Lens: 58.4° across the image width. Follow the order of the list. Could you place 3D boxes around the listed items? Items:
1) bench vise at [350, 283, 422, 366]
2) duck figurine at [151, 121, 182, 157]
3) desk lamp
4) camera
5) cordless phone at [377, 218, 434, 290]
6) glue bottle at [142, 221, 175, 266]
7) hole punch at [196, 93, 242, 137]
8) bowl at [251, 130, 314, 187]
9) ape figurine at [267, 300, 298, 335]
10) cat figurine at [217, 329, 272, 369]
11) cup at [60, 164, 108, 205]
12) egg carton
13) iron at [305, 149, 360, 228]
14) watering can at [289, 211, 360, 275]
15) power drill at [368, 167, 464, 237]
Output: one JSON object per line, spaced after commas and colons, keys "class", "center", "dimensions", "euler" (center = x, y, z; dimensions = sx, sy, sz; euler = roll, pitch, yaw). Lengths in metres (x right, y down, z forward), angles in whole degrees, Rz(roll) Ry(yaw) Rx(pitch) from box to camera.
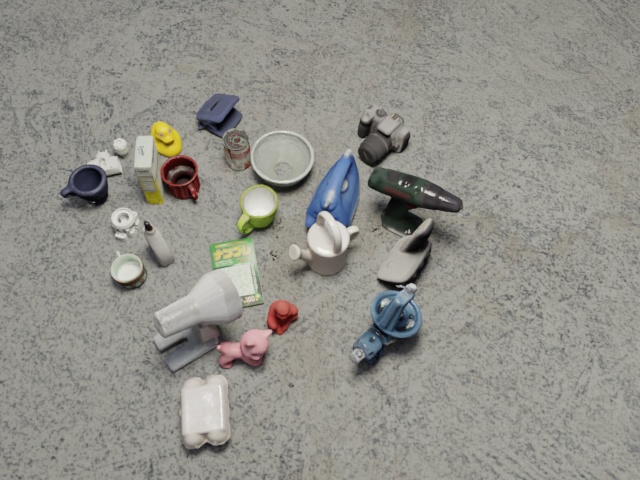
{"class": "bench vise", "center": [0.155, 0.187, 1.249], "dimensions": [0.121, 0.220, 0.207], "euler": [24, 65, 9]}
{"class": "duck figurine", "center": [-0.416, -0.283, 1.525], "dimensions": [0.078, 0.086, 0.104], "euler": [-33, 70, -17]}
{"class": "desk lamp", "center": [-0.268, 0.174, 1.239], "dimensions": [0.203, 0.213, 0.117], "euler": [-32, 69, -16]}
{"class": "camera", "center": [0.154, -0.283, 1.544], "dimensions": [0.143, 0.101, 0.137], "euler": [38, 68, 15]}
{"class": "cordless phone", "center": [0.209, 0.029, 1.348], "dimensions": [0.094, 0.185, 0.148], "euler": [29, 66, 11]}
{"class": "glue bottle", "center": [-0.387, -0.002, 1.342], "dimensions": [0.037, 0.173, 0.078], "euler": [-36, 70, -18]}
{"class": "hole punch", "center": [-0.279, -0.350, 1.561], "dimensions": [0.101, 0.091, 0.109], "euler": [27, 66, 11]}
{"class": "bowl", "center": [-0.098, -0.203, 1.507], "dimensions": [0.167, 0.075, 0.167], "euler": [1, 64, -2]}
{"class": "ape figurine", "center": [-0.088, 0.168, 1.319], "dimensions": [0.078, 0.092, 0.076], "euler": [-12, 65, -8]}
{"class": "cat figurine", "center": [-0.166, 0.236, 1.267], "dimensions": [0.128, 0.118, 0.067], "euler": [-6, 64, -5]}
{"class": "cup", "center": [-0.581, -0.123, 1.435], "dimensions": [0.118, 0.095, 0.091], "euler": [-31, 69, -16]}
{"class": "egg carton", "center": [-0.246, 0.367, 1.227], "dimensions": [0.107, 0.069, 0.150], "euler": [-7, 65, -6]}
{"class": "iron", "center": [0.047, -0.146, 1.450], "dimensions": [0.118, 0.141, 0.258], "euler": [17, 65, 6]}
{"class": "watering can", "center": [0.013, 0.007, 1.345], "dimensions": [0.100, 0.194, 0.173], "euler": [39, 69, 16]}
{"class": "power drill", "center": [0.221, -0.086, 1.392], "dimensions": [0.229, 0.208, 0.076], "euler": [26, 66, 10]}
